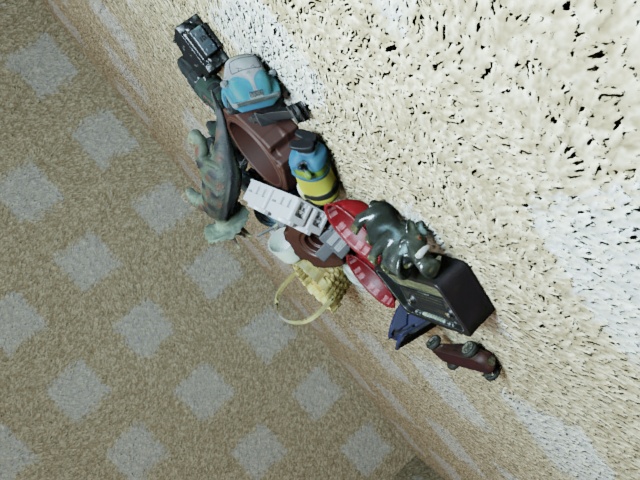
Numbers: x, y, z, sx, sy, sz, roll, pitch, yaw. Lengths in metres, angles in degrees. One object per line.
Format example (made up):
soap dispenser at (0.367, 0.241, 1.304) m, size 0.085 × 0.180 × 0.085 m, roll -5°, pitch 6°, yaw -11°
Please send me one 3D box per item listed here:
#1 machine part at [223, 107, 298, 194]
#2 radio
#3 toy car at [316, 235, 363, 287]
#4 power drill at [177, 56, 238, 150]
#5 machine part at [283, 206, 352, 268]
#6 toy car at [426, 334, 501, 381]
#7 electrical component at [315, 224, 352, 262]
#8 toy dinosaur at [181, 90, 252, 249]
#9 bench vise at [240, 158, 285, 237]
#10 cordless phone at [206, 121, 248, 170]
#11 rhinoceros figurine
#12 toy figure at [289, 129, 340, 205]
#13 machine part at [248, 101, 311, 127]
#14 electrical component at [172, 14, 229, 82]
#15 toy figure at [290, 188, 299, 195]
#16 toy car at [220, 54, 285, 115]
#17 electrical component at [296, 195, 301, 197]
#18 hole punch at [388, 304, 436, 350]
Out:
machine part at (-0.114, -0.210, 1.174) m, size 0.201 × 0.087 × 0.201 m, roll 45°, pitch 165°, yaw 18°
radio at (0.207, 0.091, 0.998) m, size 0.131 × 0.073 × 0.230 m, roll 53°, pitch 167°, yaw -17°
toy car at (0.061, 0.053, 1.409) m, size 0.202 × 0.056 × 0.073 m, roll 42°, pitch 165°, yaw 30°
power drill at (-0.254, -0.330, 1.338) m, size 0.232 × 0.086 × 0.207 m, roll 42°, pitch 158°, yaw 17°
machine part at (-0.003, -0.004, 1.301) m, size 0.180 × 0.056 × 0.179 m, roll 18°, pitch 141°, yaw 15°
toy car at (0.307, 0.247, 1.160) m, size 0.089 × 0.053 × 0.202 m, roll 41°, pitch 165°, yaw -11°
electrical component at (0.034, 0.003, 1.199) m, size 0.075 × 0.119 × 0.048 m, roll 45°, pitch -165°, yaw -6°
toy dinosaur at (-0.238, -0.136, 1.291) m, size 0.192 × 0.131 × 0.404 m, roll 44°, pitch 146°, yaw 25°
bench vise at (-0.143, -0.107, 1.445) m, size 0.223 × 0.129 × 0.241 m, roll 48°, pitch -173°, yaw -31°
cordless phone at (-0.284, -0.269, 1.487) m, size 0.088 × 0.146 × 0.184 m, roll -48°, pitch 67°, yaw 33°
rhinoceros figurine at (0.135, 0.004, 0.934) m, size 0.073 × 0.112 × 0.190 m, roll 39°, pitch -169°, yaw -45°
toy figure at (-0.012, -0.136, 1.063) m, size 0.089 × 0.082 × 0.180 m, roll 38°, pitch 160°, yaw 26°
machine part at (-0.073, -0.237, 1.011) m, size 0.139 × 0.084 × 0.039 m, roll 15°, pitch 119°, yaw 54°
electrical component at (-0.254, -0.407, 1.140) m, size 0.114 × 0.058 × 0.134 m, roll 50°, pitch 168°, yaw -14°
toy figure at (-0.083, -0.153, 1.298) m, size 0.155 × 0.058 × 0.064 m, roll 42°, pitch 177°, yaw 24°
toy car at (-0.135, -0.294, 1.006) m, size 0.162 × 0.109 × 0.102 m, roll -133°, pitch 30°, yaw -68°
electrical component at (-0.067, -0.139, 1.364) m, size 0.063 × 0.021 × 0.094 m, roll 49°, pitch 168°, yaw 2°
hole punch at (0.198, 0.179, 1.210) m, size 0.092 × 0.116 × 0.142 m, roll 54°, pitch 169°, yaw 16°
